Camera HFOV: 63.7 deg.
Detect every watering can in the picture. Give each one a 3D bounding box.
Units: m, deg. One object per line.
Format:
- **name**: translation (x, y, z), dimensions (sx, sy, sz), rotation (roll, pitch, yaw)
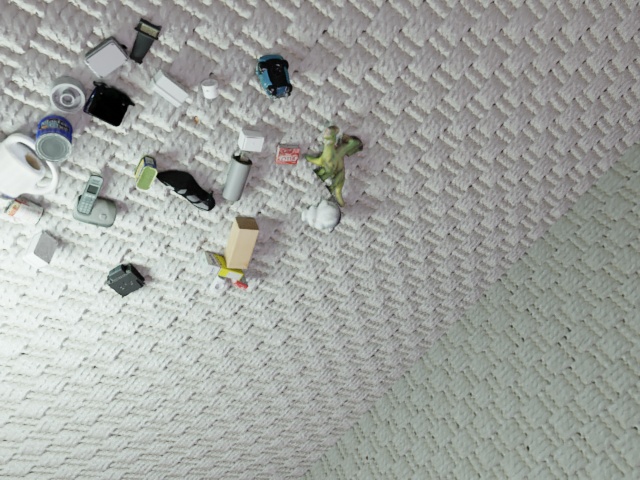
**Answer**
- **watering can**: translation (-1.007, -0.265, 1.640), dimensions (0.223, 0.106, 0.343), rotation (-36, 117, 9)

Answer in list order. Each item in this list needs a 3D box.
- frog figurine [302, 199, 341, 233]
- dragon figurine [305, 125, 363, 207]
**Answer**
- **frog figurine**: translation (0.007, -0.112, 2.226), dimensions (0.158, 0.122, 0.138), rotation (19, 83, -25)
- **dragon figurine**: translation (0.090, -0.319, 2.121), dimensions (0.243, 0.124, 0.403), rotation (-42, 141, -1)
